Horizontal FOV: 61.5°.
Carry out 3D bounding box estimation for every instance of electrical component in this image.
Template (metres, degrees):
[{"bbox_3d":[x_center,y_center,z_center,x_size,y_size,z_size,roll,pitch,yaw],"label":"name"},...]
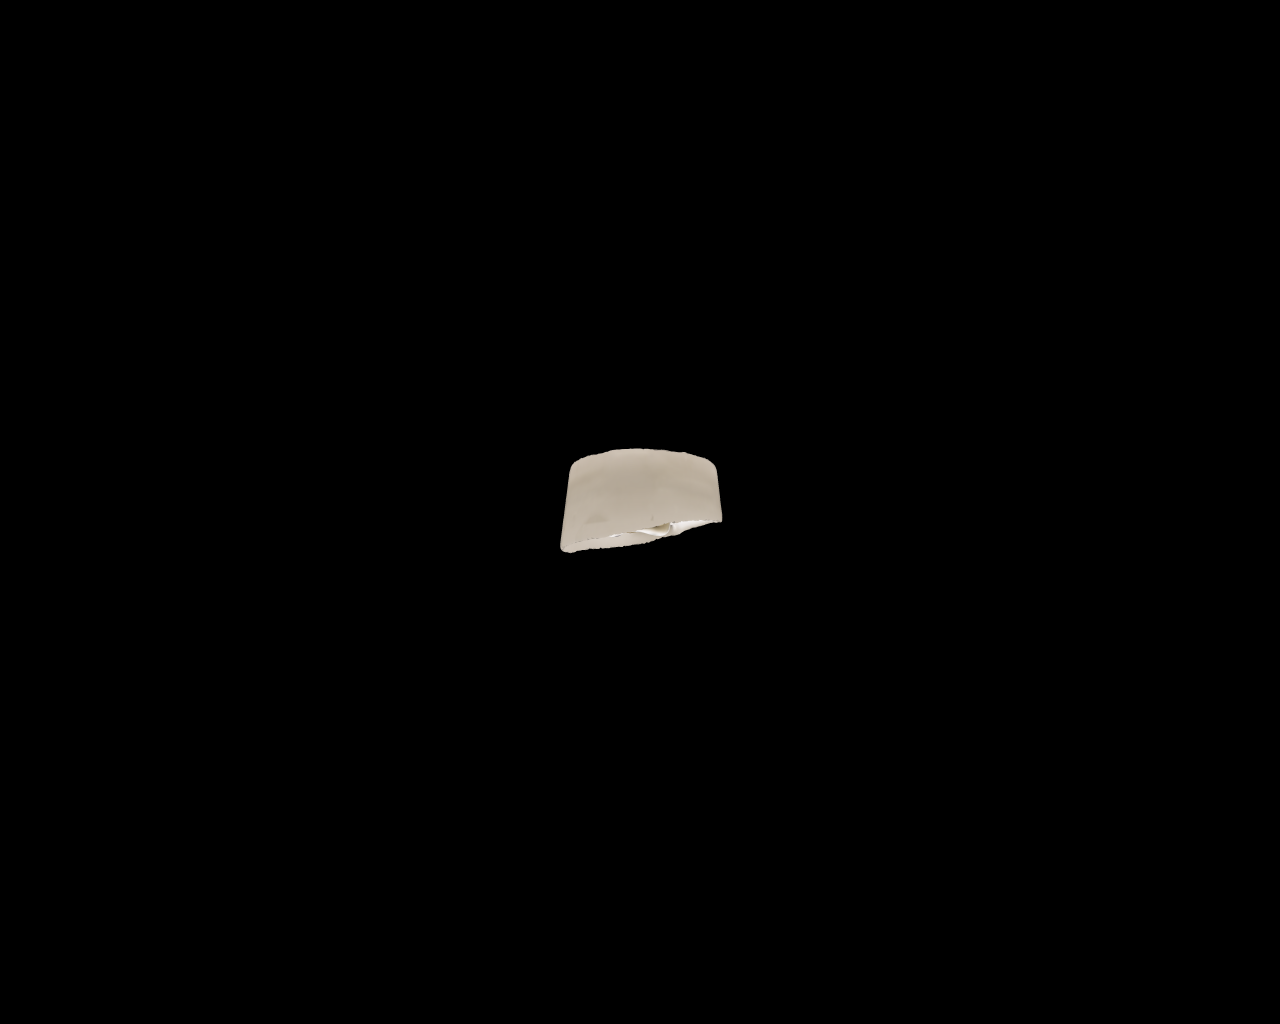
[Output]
[{"bbox_3d":[0.001,-0.003,0.650,0.099,0.064,0.099,0,-14,0],"label":"electrical component"}]
